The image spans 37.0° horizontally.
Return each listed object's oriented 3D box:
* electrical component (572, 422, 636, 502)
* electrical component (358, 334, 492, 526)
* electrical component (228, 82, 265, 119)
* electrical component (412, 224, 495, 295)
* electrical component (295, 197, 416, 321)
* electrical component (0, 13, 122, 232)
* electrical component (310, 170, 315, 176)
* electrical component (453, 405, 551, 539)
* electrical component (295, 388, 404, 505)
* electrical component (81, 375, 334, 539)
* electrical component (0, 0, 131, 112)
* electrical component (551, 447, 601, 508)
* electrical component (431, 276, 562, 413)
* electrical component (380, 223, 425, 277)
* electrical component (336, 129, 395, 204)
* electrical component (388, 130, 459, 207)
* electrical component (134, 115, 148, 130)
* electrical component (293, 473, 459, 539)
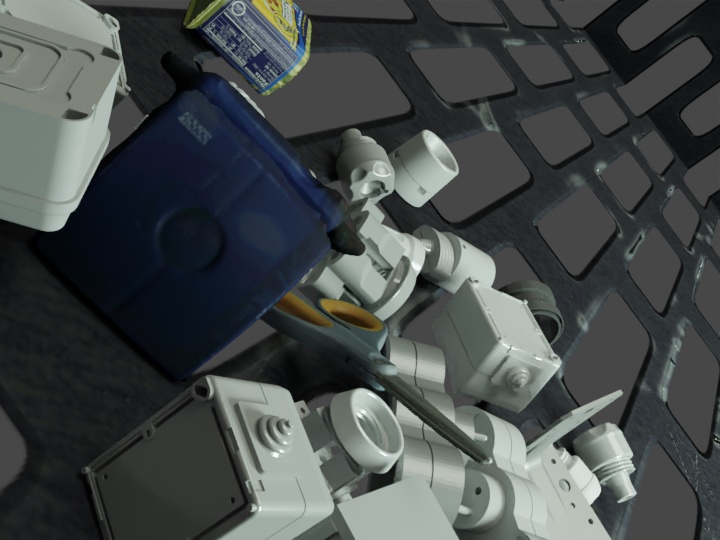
[{"bbox_3d":[0.209,0.162,0.899,0.043,0.043,0.062,15,45,-55],"label":"electrical component"},{"bbox_3d":[0.044,0.098,0.638,0.074,0.052,0.138,16,34,-15],"label":"electrical component"},{"bbox_3d":[-0.084,-0.098,0.726,0.040,0.040,0.078,31,32,-41],"label":"electrical component"},{"bbox_3d":[0.071,-0.008,0.881,0.081,0.043,0.043,27,35,-45],"label":"electrical component"},{"bbox_3d":[0.000,0.000,0.717,0.057,0.058,0.078,45,57,-23],"label":"electrical component"},{"bbox_3d":[-0.167,-0.070,0.461,0.113,0.057,0.078,17,33,-8],"label":"electrical component"},{"bbox_3d":[-0.063,-0.050,0.684,0.047,0.055,0.055,30,32,-35],"label":"electrical component"},{"bbox_3d":[0.075,0.145,0.666,0.074,0.052,0.138,29,34,-42],"label":"electrical component"},{"bbox_3d":[-0.011,0.095,0.575,0.066,0.055,0.048,59,24,13],"label":"electrical component"},{"bbox_3d":[-0.057,0.088,0.449,0.061,0.096,0.061,18,41,-53],"label":"electrical component"},{"bbox_3d":[-0.168,-0.108,0.561,0.096,0.061,0.061,28,34,-44],"label":"electrical component"},{"bbox_3d":[0.154,0.153,0.822,0.061,0.035,0.035,50,24,-1],"label":"electrical component"},{"bbox_3d":[0.100,0.062,0.804,0.062,0.061,0.096,23,26,-27],"label":"electrical component"},{"bbox_3d":[0.019,-0.013,0.801,0.046,0.040,0.040,27,34,-35],"label":"electrical component"},{"bbox_3d":[0.001,-0.086,0.861,0.043,0.043,0.062,26,34,-46],"label":"electrical component"},{"bbox_3d":[0.055,-0.092,0.963,0.055,0.047,0.055,41,26,-25],"label":"electrical component"},{"bbox_3d":[-0.105,-0.062,0.634,0.066,0.048,0.055,55,31,4],"label":"electrical component"},{"bbox_3d":[0.024,0.183,0.508,0.089,0.062,0.150,1,56,-61],"label":"electrical component"}]
